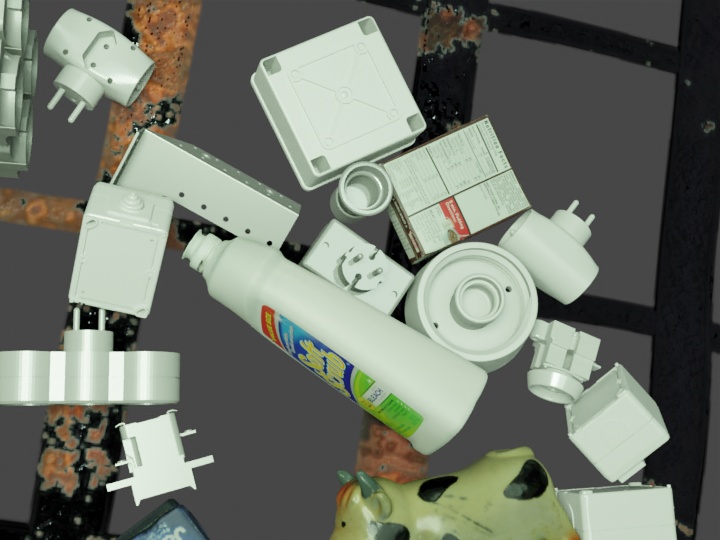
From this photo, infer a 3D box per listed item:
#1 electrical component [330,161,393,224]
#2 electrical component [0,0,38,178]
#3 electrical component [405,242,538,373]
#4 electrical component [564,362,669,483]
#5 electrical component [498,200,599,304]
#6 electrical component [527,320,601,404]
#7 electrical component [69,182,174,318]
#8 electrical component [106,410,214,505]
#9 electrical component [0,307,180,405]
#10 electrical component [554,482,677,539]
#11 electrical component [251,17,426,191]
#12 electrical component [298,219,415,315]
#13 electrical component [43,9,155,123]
[{"bbox_3d":[-0.002,-0.060,0.880,0.044,0.065,0.044,2,81,-13],"label":"electrical component"},{"bbox_3d":[-0.269,-0.138,0.767,0.060,0.186,0.105,4,81,-13],"label":"electrical component"},{"bbox_3d":[0.094,0.029,0.882,0.108,0.060,0.108,1,77,-4],"label":"electrical component"},{"bbox_3d":[0.213,0.126,0.891,0.062,0.096,0.061,-42,93,14],"label":"electrical component"},{"bbox_3d":[0.172,-0.025,0.926,0.077,0.043,0.079,41,75,-4],"label":"electrical component"},{"bbox_3d":[0.169,0.080,0.909,0.066,0.048,0.055,23,69,-9],"label":"electrical component"},{"bbox_3d":[-0.179,-0.023,0.818,0.062,0.061,0.096,13,122,-11],"label":"electrical component"},{"bbox_3d":[-0.157,0.144,0.825,0.081,0.042,0.063,-14,81,-16],"label":"electrical component"},{"bbox_3d":[-0.207,0.065,0.820,0.138,0.052,0.073,1,81,-12],"label":"electrical component"},{"bbox_3d":[0.217,0.210,0.891,0.096,0.062,0.061,-1,82,-13],"label":"electrical component"},{"bbox_3d":[-0.018,-0.138,0.893,0.109,0.056,0.108,-26,88,-15],"label":"electrical component"},{"bbox_3d":[0.000,0.000,0.866,0.083,0.076,0.047,36,76,-6],"label":"electrical component"},{"bbox_3d":[-0.217,-0.154,0.856,0.077,0.043,0.079,33,76,-6],"label":"electrical component"}]
